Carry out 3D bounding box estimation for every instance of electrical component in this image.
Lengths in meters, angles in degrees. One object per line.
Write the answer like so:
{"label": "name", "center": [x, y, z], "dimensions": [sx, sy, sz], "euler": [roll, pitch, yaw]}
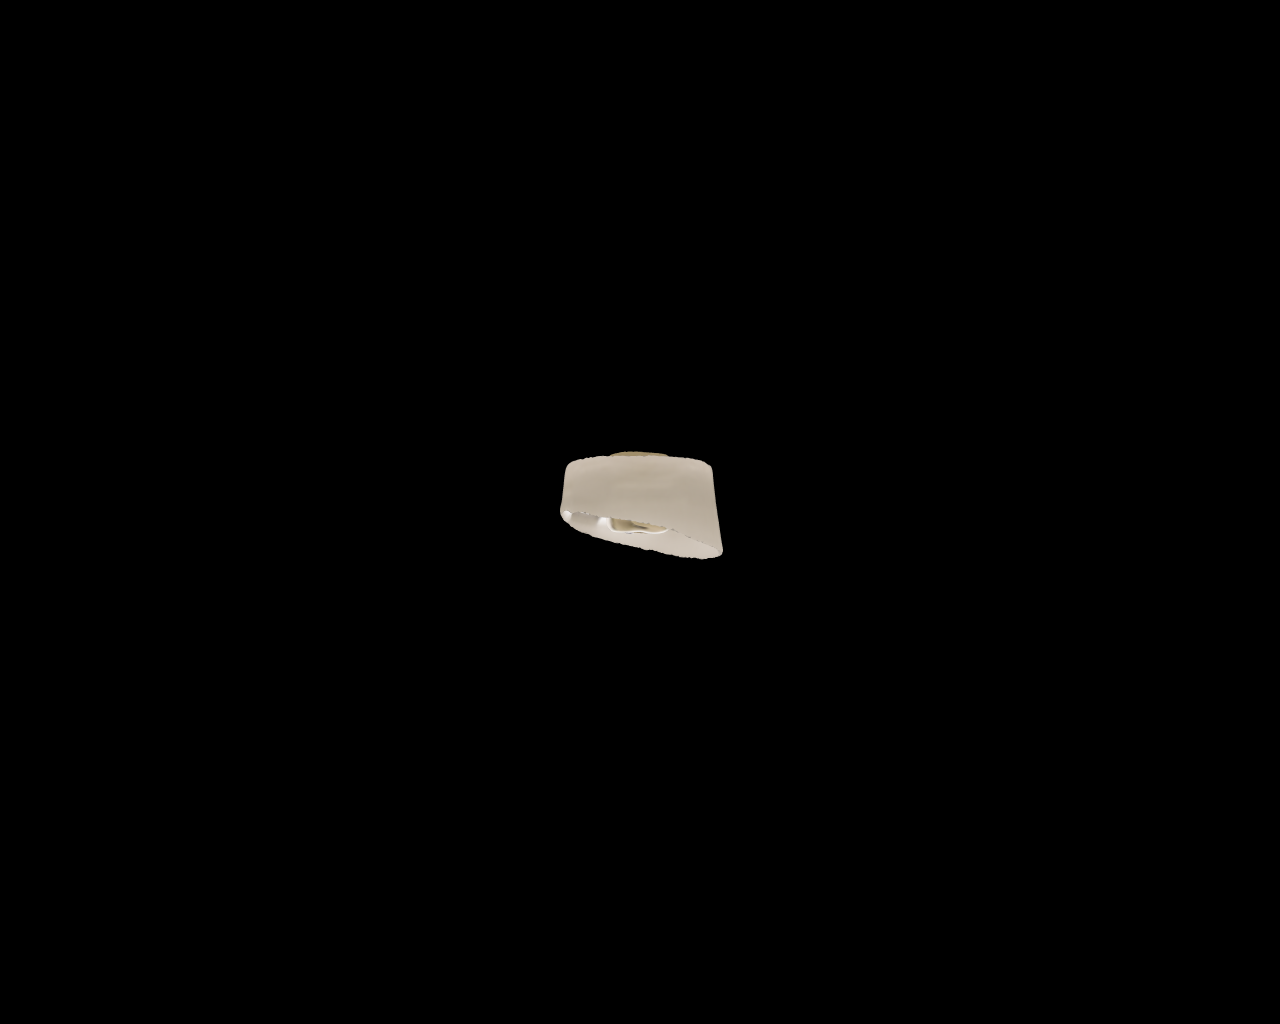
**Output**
{"label": "electrical component", "center": [0.001, -0.003, 0.650], "dimensions": [0.099, 0.064, 0.099], "euler": [0, -9, 0]}
